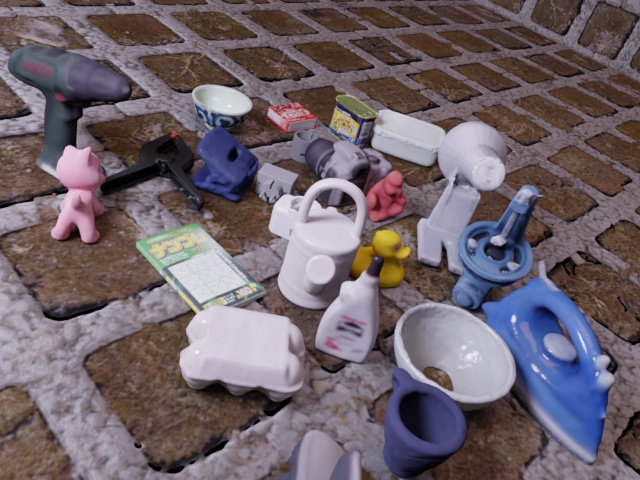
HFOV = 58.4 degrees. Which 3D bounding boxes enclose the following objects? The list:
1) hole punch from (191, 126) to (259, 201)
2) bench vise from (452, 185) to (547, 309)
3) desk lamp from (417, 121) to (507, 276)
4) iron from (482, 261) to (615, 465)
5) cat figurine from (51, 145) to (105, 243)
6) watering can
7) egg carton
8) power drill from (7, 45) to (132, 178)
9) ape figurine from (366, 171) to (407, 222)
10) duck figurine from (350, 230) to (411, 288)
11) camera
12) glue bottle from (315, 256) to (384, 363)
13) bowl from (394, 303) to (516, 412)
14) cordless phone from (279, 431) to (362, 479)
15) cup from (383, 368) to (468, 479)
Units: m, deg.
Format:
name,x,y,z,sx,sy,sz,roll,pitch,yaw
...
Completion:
name,x,y,z,sx,sy,sz,roll,pitch,yaw
hole punch,-0.161,-0.137,1.005,0.101,0.091,0.109,19,37,2
bench vise,0.293,-0.015,0.931,0.121,0.220,0.207,21,37,4
desk lamp,0.256,-0.082,1.006,0.118,0.213,0.203,16,37,-3
iron,0.335,0.156,0.793,0.119,0.141,0.257,1,40,-21
cat figurine,-0.348,-0.078,0.829,0.067,0.118,0.127,3,39,-19
watering can,0.010,0.003,0.810,0.101,0.194,0.172,2,39,-20
egg carton,-0.091,0.138,0.699,0.150,0.069,0.107,11,37,-10
power drill,-0.384,-0.195,0.889,0.229,0.208,0.076,29,38,15
ape figurine,0.126,-0.086,1.059,0.078,0.092,0.076,15,37,-4
duck figurine,0.094,0.021,0.914,0.104,0.086,0.077,17,36,-2
camera,0.046,-0.148,1.098,0.143,0.101,0.136,-16,48,-37
glue bottle,0.049,0.086,0.738,0.078,0.173,0.037,16,36,-3
bowl,0.169,0.168,0.766,0.167,0.075,0.167,11,37,-9
cordless phone,0.016,0.230,0.529,0.094,0.185,0.147,11,37,-9
cup,0.103,0.217,0.658,0.092,0.095,0.117,-4,42,-26
